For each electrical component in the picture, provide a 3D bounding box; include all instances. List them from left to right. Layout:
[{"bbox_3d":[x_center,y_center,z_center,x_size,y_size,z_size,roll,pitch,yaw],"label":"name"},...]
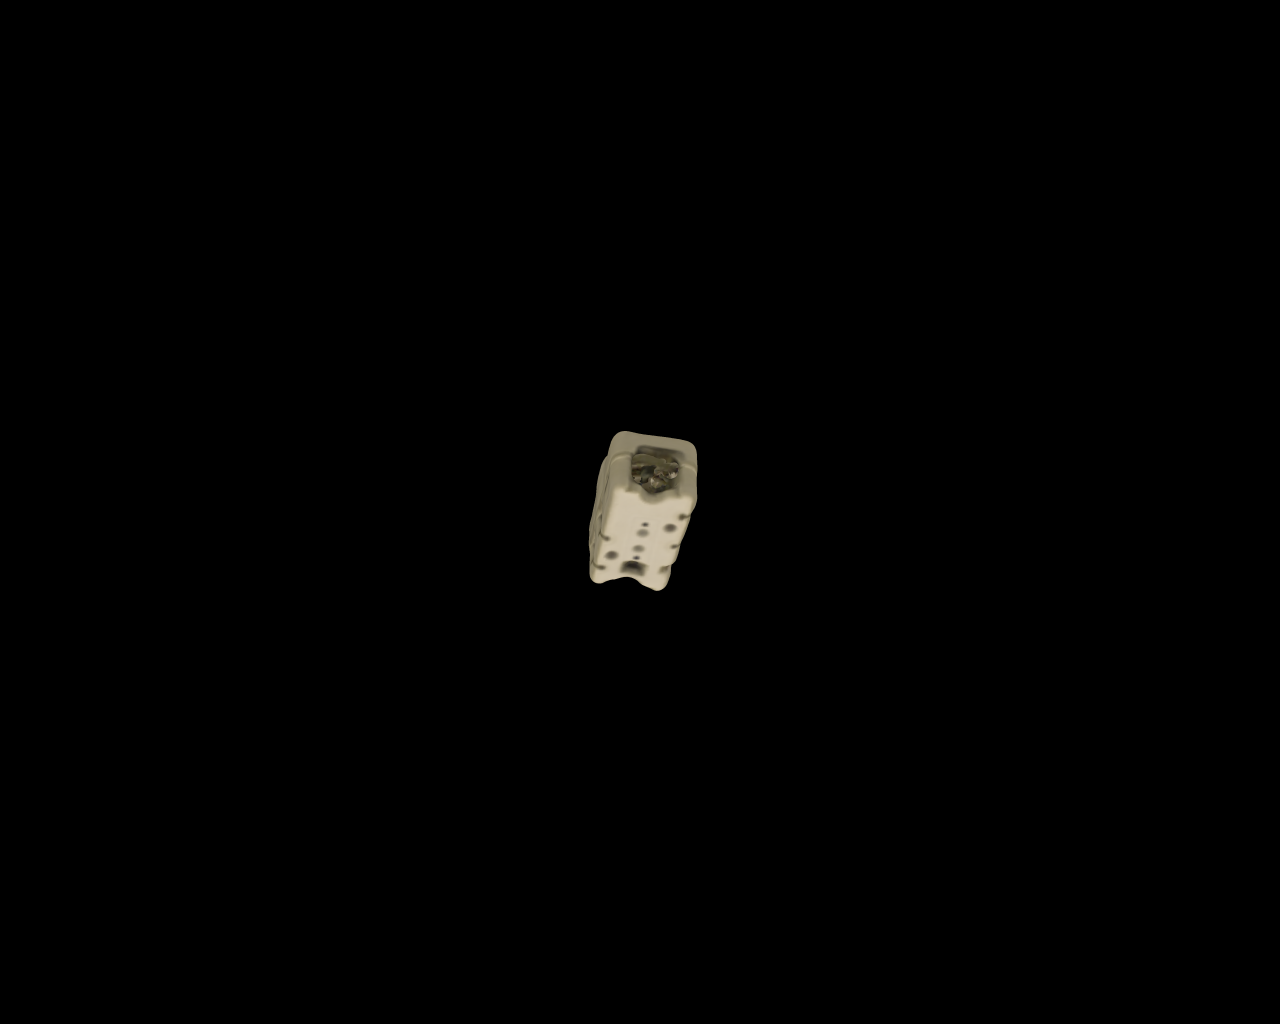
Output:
[{"bbox_3d":[0.001,-0.003,0.650,0.050,0.056,0.089,8,-43,-8],"label":"electrical component"}]
